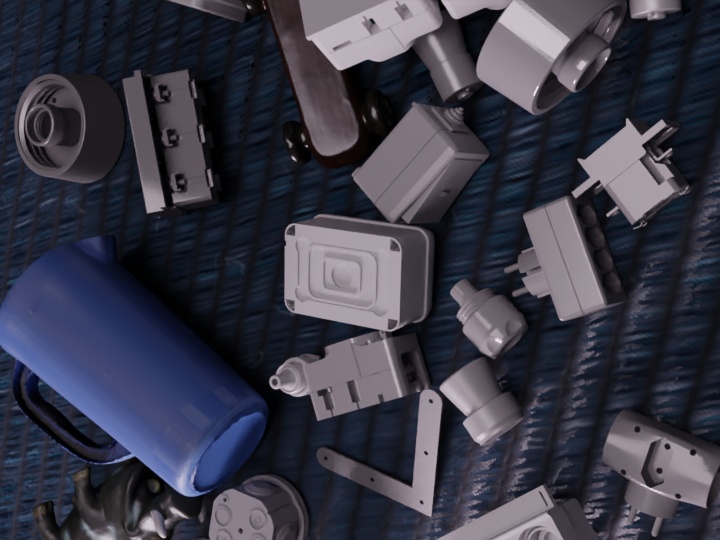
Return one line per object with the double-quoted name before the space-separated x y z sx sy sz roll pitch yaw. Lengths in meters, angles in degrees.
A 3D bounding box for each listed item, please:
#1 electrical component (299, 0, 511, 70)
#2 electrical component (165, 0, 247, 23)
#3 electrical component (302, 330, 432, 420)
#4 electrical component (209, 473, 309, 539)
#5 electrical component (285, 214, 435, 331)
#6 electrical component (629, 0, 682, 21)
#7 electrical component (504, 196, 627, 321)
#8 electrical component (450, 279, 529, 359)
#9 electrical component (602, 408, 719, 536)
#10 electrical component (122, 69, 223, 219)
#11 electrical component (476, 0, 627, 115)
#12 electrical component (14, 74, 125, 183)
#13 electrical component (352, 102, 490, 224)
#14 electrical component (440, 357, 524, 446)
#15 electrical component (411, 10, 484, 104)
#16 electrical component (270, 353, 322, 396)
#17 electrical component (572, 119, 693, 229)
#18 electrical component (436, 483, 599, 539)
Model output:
"electrical component" 0.048 -0.234 0.797 0.186 0.060 0.105 -20 62 18
"electrical component" -0.152 -0.262 0.944 0.113 0.078 0.057 22 102 29
"electrical component" 0.004 0.083 0.881 0.089 0.050 0.055 -20 82 31
"electrical component" -0.090 0.224 0.948 0.080 0.051 0.080 2 94 32
"electrical component" 0.000 0.000 0.870 0.113 0.057 0.078 9 105 31
"electrical component" 0.203 -0.207 0.747 0.044 0.044 0.065 -5 95 32
"electrical component" 0.142 -0.003 0.792 0.076 0.047 0.083 -23 81 31
"electrical component" 0.096 0.034 0.826 0.062 0.043 0.043 48 115 22
"electrical component" 0.211 0.148 0.760 0.077 0.043 0.079 21 104 29
"electrical component" -0.167 -0.114 0.965 0.063 0.079 0.121 -11 86 2
"electrical component" 0.140 -0.158 0.753 0.060 0.108 0.108 43 114 16
"electrical component" -0.289 -0.139 1.045 0.108 0.060 0.108 2 93 32
"electrical component" 0.054 -0.083 0.834 0.096 0.062 0.061 -48 69 25
"electrical component" 0.095 0.101 0.829 0.045 0.045 0.055 -42 72 27
"electrical component" 0.068 -0.162 0.834 0.044 0.044 0.065 -29 82 30
"electrical component" -0.054 0.091 0.912 0.035 0.061 0.035 2 94 32
"electrical component" 0.196 -0.068 0.759 0.081 0.042 0.063 -42 75 28
"electrical component" 0.115 0.219 0.812 0.121 0.063 0.078 -35 74 29
